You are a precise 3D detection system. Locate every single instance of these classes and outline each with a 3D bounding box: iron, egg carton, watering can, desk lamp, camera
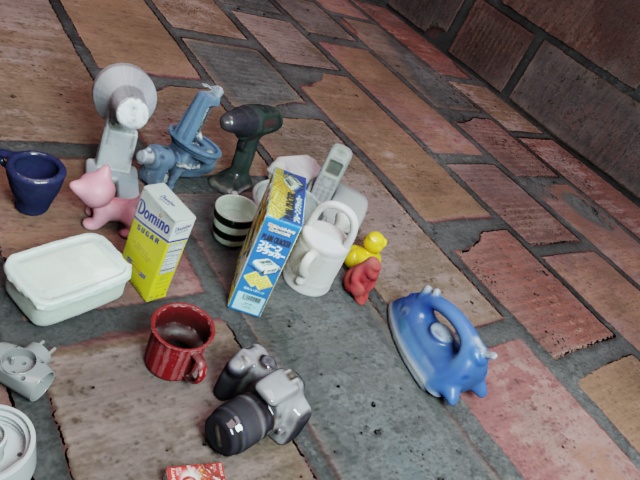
[{"bbox_3d":[0.222,0.170,1.065,0.119,0.141,0.257,-1,43,-35],"label":"iron"},{"bbox_3d":[-0.051,-0.151,1.371,0.151,0.069,0.107,-14,51,-44],"label":"egg carton"},{"bbox_3d":[0.008,0.003,1.093,0.101,0.194,0.173,20,34,-10],"label":"watering can"},{"bbox_3d":[-0.375,-0.206,1.091,0.118,0.213,0.203,6,39,-28],"label":"desk lamp"},{"bbox_3d":[-0.099,0.227,0.806,0.143,0.100,0.137,43,37,22],"label":"camera"}]

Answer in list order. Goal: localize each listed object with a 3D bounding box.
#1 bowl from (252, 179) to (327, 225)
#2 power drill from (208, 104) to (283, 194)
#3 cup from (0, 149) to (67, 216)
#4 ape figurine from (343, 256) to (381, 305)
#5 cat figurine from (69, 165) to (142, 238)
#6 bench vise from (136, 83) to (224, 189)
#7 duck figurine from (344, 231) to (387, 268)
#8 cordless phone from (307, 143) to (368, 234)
[{"bbox_3d":[-0.075,-0.052,1.216,0.168,0.074,0.167,18,35,-13],"label":"bowl"},{"bbox_3d":[-0.166,-0.201,1.233,0.075,0.208,0.230,33,34,8],"label":"power drill"},{"bbox_3d":[-0.495,-0.095,0.968,0.118,0.095,0.092,26,34,-2],"label":"cup"},{"bbox_3d":[0.092,0.072,1.150,0.078,0.092,0.076,-7,47,-40],"label":"ape figurine"},{"bbox_3d":[-0.371,-0.074,1.004,0.128,0.117,0.067,12,36,-21],"label":"cat figurine"},{"bbox_3d":[-0.264,-0.201,1.154,0.121,0.219,0.207,28,34,2],"label":"bench vise"},{"bbox_3d":[0.103,0.020,1.233,0.105,0.086,0.077,-12,50,-43],"label":"duck figurine"},{"bbox_3d":[0.051,-0.116,1.288,0.148,0.185,0.094,22,34,-7],"label":"cordless phone"}]
